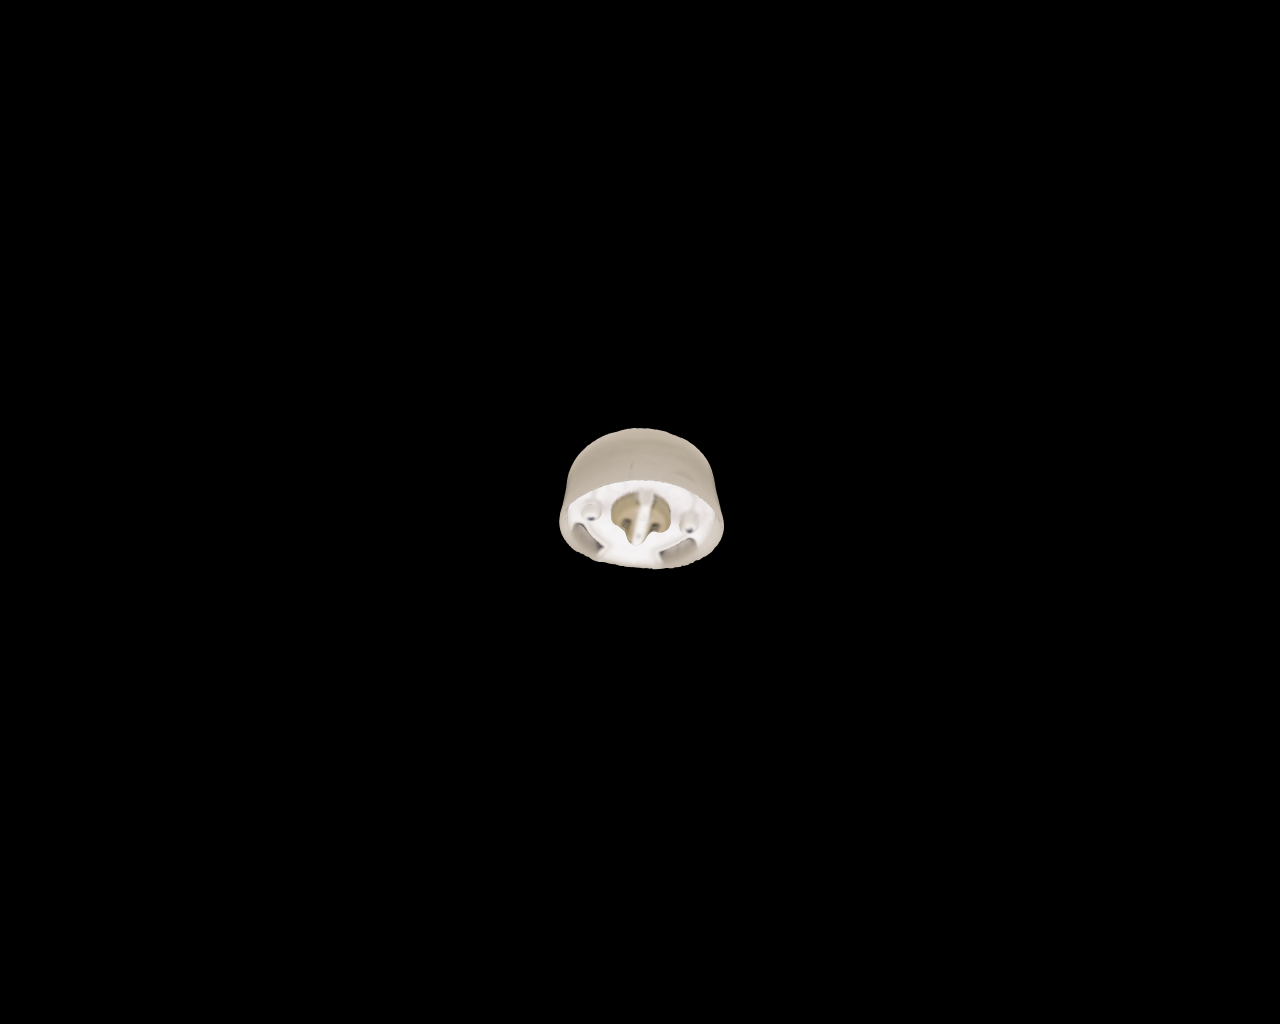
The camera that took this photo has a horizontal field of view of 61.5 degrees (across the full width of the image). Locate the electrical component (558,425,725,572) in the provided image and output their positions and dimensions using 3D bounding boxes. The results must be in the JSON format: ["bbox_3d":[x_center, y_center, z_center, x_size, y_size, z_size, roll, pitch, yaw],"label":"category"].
[{"bbox_3d":[0.001,-0.003,0.650,0.099,0.099,0.064,0,44,0],"label":"electrical component"}]
